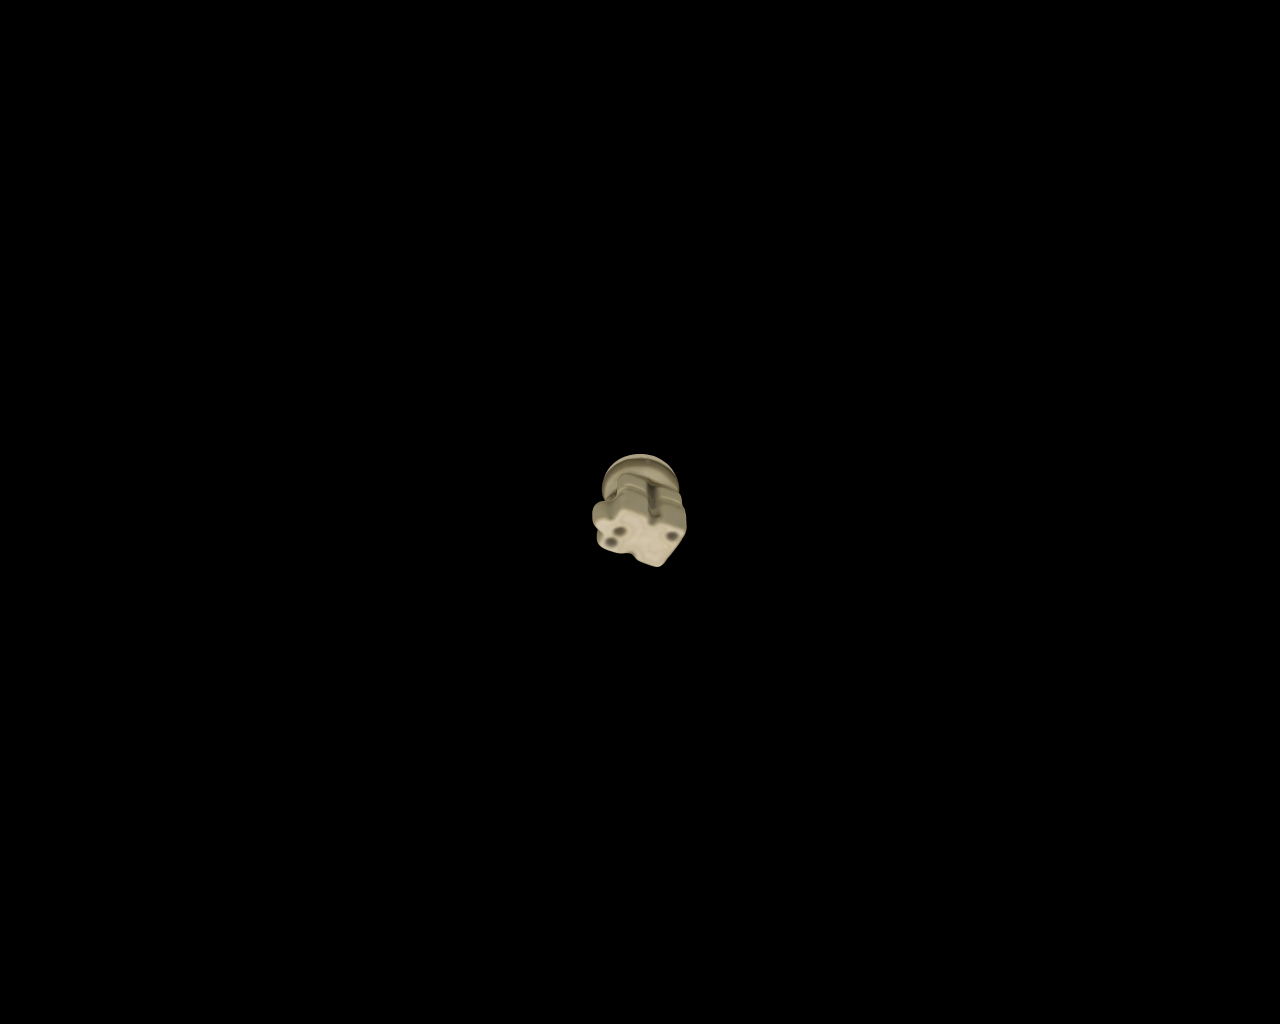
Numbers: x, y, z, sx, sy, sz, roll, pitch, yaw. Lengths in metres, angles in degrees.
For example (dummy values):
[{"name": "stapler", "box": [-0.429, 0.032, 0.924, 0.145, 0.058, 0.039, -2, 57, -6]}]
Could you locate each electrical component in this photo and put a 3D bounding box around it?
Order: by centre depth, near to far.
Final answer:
[{"name": "electrical component", "box": [0.001, -0.003, 0.650, 0.066, 0.048, 0.055, 22, 38, -18]}]
